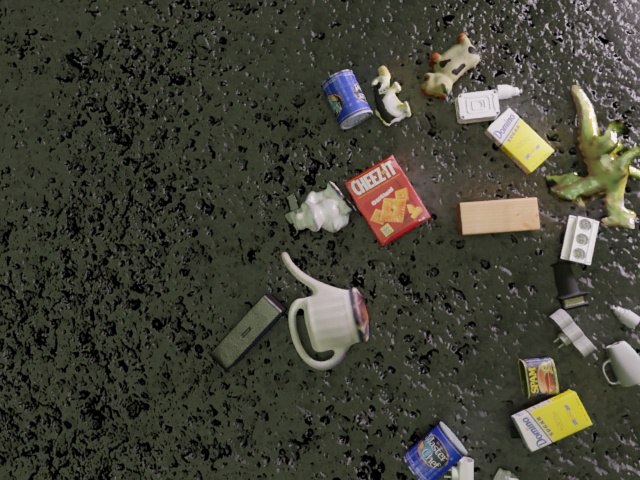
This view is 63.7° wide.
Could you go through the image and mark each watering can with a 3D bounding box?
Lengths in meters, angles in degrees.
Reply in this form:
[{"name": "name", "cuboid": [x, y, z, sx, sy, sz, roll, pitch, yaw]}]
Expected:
[{"name": "watering can", "cuboid": [0.014, 0.186, 1.453, 0.224, 0.103, 0.349, -13, 85, 3]}]

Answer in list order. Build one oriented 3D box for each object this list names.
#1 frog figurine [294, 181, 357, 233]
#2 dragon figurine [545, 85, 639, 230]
[{"name": "frog figurine", "cuboid": [0.004, -0.074, 1.466, 0.160, 0.123, 0.136, -38, 102, -4]}, {"name": "dragon figurine", "cuboid": [0.745, -0.208, 1.429, 0.241, 0.121, 0.414, -37, 74, 10]}]
